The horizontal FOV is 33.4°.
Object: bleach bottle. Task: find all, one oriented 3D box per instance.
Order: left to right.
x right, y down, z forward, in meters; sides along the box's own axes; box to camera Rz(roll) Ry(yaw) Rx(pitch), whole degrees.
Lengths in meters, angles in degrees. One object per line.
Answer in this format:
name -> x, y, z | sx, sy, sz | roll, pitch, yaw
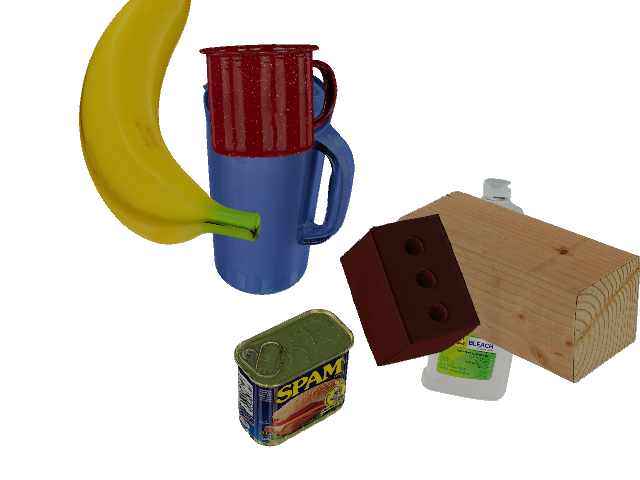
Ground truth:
bleach bottle -> 0.180, 0.053, 1.224 | 0.103, 0.251, 0.068 | 9, 15, 16

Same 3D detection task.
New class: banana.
banana -> -0.082, -0.062, 0.514 | 0.069, 0.198, 0.037 | -6, -42, -15

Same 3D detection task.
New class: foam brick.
foam brick -> 0.055, 0.032, 0.670 | 0.052, 0.078, 0.051 | -12, -17, -28

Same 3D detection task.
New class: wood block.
wood block -> 0.173, 0.035, 0.966 | 0.090, 0.090, 0.206 | -25, 34, -34

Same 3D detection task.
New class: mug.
mug -> -0.037, -0.112, 0.843 | 0.117, 0.081, 0.093 | -12, 16, -36

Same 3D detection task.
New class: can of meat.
can of meat -> -0.023, 0.120, 0.923 | 0.101, 0.084, 0.057 | -24, 48, -28

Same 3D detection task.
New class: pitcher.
pitcher -> -0.052, -0.054, 1.150 | 0.145, 0.243, 0.149 | -4, 43, -9
